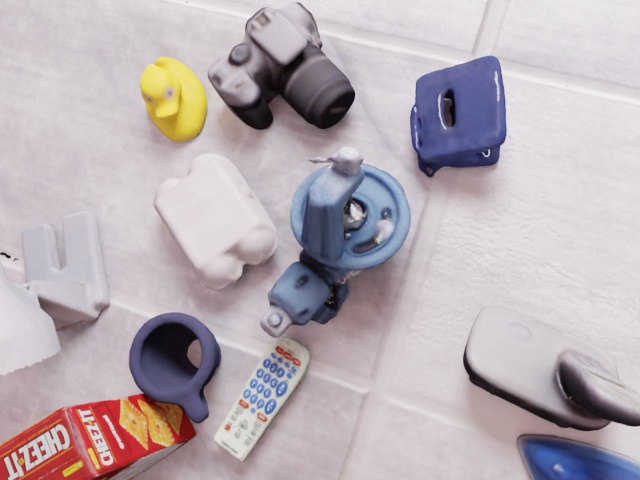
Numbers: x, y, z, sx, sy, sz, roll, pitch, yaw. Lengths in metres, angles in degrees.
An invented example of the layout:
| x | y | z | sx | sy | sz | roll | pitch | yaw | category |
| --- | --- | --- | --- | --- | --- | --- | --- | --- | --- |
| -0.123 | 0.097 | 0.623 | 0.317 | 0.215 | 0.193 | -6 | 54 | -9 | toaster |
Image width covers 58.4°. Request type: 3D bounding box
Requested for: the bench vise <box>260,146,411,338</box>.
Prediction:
| x | y | z | sx | sy | sz | roll | pitch | yaw | category |
| --- | --- | --- | --- | --- | --- | --- | --- | --- | --- |
| 0.016 | 0.005 | 0.553 | 0.121 | 0.220 | 0.207 | 16 | 82 | 12 | bench vise |

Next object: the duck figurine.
| x | y | z | sx | sy | sz | roll | pitch | yaw | category |
| --- | --- | --- | --- | --- | --- | --- | --- | --- | --- |
| -0.186 | -0.181 | 0.692 | 0.077 | 0.086 | 0.104 | -15 | 77 | 6 | duck figurine |

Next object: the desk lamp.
| x | y | z | sx | sy | sz | roll | pitch | yaw | category |
| --- | --- | --- | --- | --- | --- | --- | --- | --- | --- |
| -0.325 | 0.054 | 0.603 | 0.118 | 0.214 | 0.203 | -16 | 77 | 6 | desk lamp |

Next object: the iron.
| x | y | z | sx | sy | sz | roll | pitch | yaw | category |
| --- | --- | --- | --- | --- | --- | --- | --- | --- | --- |
| 0.294 | 0.266 | 0.497 | 0.258 | 0.141 | 0.119 | 35 | 86 | 14 | iron |

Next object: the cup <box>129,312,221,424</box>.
| x | y | z | sx | sy | sz | roll | pitch | yaw | category |
| --- | --- | --- | --- | --- | --- | --- | --- | --- | --- |
| -0.138 | 0.138 | 0.617 | 0.091 | 0.095 | 0.117 | -30 | 76 | 3 | cup |

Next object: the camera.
| x | y | z | sx | sy | sz | roll | pitch | yaw | category |
| --- | --- | --- | --- | --- | --- | --- | --- | --- | --- |
| -0.037 | -0.187 | 0.661 | 0.143 | 0.101 | 0.136 | -42 | 76 | -1 | camera |

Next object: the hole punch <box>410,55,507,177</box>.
| x | y | z | sx | sy | sz | roll | pitch | yaw | category |
| --- | --- | --- | --- | --- | --- | --- | --- | --- | --- |
| 0.149 | -0.134 | 0.625 | 0.101 | 0.091 | 0.109 | -3 | 79 | 9 | hole punch |

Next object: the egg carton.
| x | y | z | sx | sy | sz | roll | pitch | yaw | category |
| --- | --- | --- | --- | --- | --- | --- | --- | --- | --- |
| -0.119 | -0.024 | 0.659 | 0.107 | 0.069 | 0.150 | -37 | 76 | 1 | egg carton |

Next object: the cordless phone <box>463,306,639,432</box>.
| x | y | z | sx | sy | sz | roll | pitch | yaw | category |
| --- | --- | --- | --- | --- | --- | --- | --- | --- | --- |
| 0.208 | 0.116 | 0.518 | 0.147 | 0.185 | 0.094 | 20 | 83 | 13 | cordless phone |
